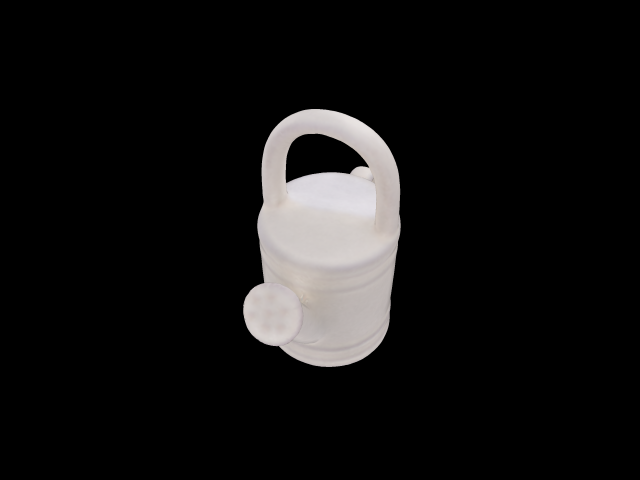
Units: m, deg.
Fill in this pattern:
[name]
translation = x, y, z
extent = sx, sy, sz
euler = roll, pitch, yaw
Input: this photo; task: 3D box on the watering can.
[watering can]
translation = 0.006, 0.002, 0.399
extent = 0.101, 0.194, 0.173
euler = 1, 46, 1
